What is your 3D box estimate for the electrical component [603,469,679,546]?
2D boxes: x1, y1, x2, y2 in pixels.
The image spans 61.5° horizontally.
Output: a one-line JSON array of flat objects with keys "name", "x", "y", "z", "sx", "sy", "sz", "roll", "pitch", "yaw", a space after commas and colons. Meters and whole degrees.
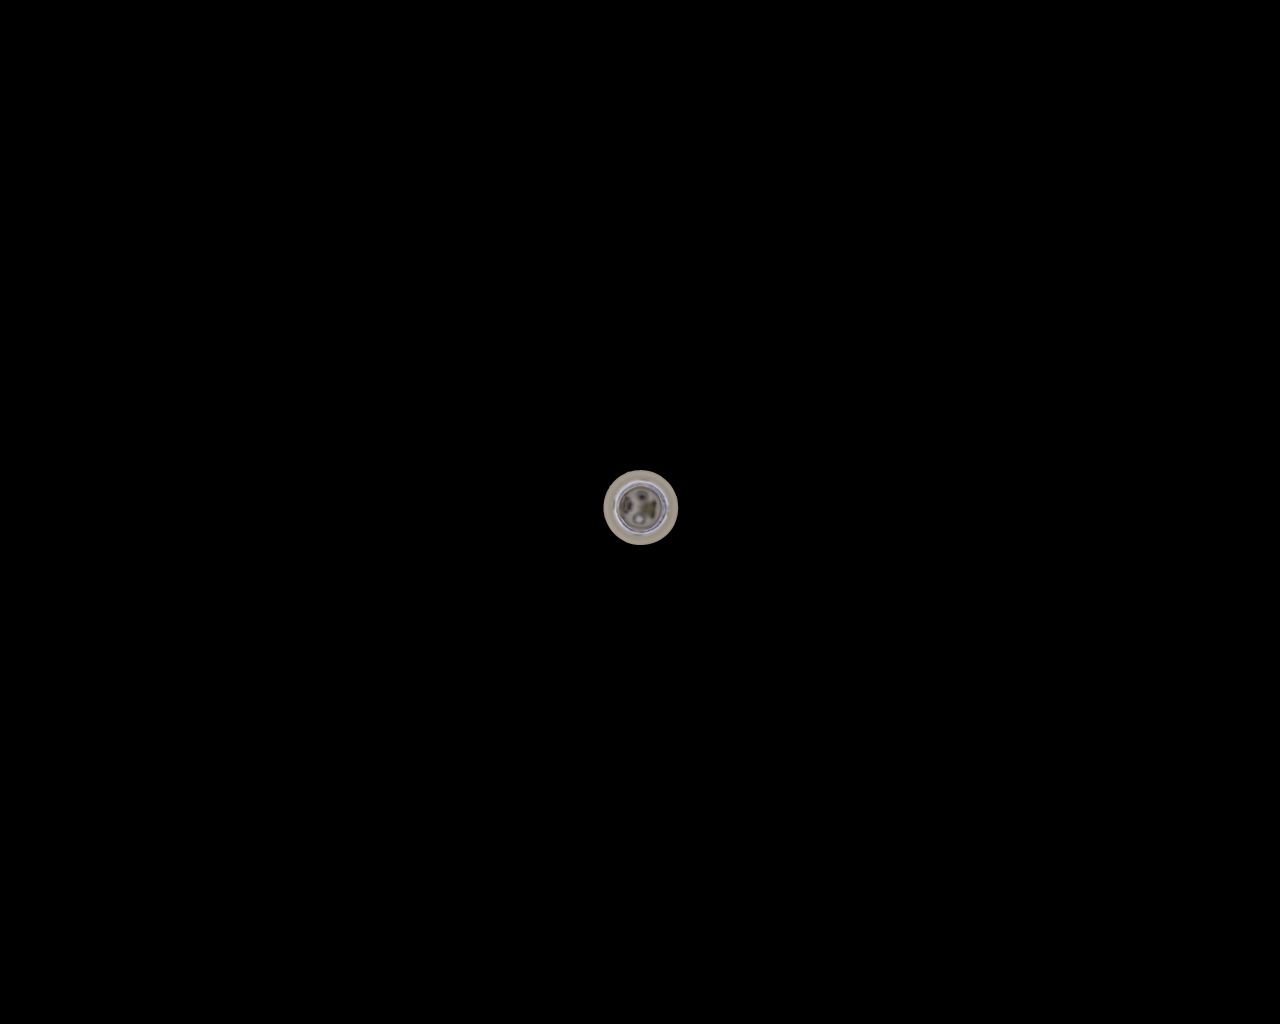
[{"name": "electrical component", "x": 0.001, "y": -0.003, "z": 0.650, "sx": 0.045, "sy": 0.045, "sz": 0.055, "roll": 0, "pitch": 0, "yaw": 0}]
